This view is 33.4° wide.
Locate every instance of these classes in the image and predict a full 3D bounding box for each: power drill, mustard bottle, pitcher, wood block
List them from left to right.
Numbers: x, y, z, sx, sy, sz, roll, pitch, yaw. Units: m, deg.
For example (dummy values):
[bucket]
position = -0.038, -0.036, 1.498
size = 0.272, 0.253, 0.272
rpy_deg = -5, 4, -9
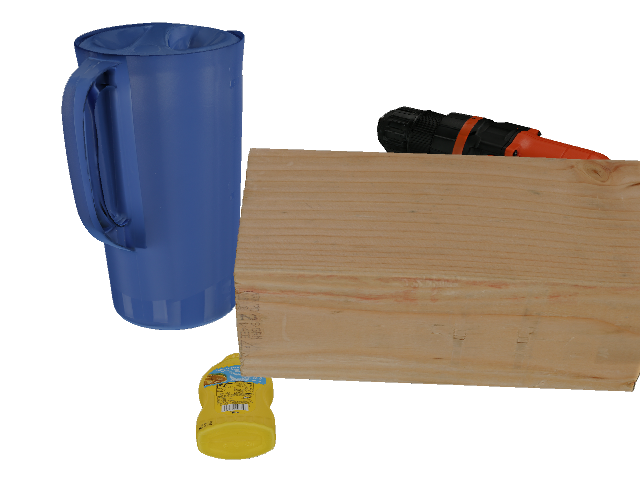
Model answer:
[pitcher]
position = -0.131, -0.050, 0.872
size = 0.149, 0.243, 0.145
rpy_deg = -6, 22, -14
[mustard bottle]
position = -0.108, 0.200, 1.360
size = 0.096, 0.058, 0.191
rpy_deg = -4, 26, -3
[wood block]
position = 0.062, 0.016, 0.560
size = 0.206, 0.091, 0.090
rpy_deg = 2, -43, 1
[power drill]
position = 0.121, -0.003, 0.814
size = 0.185, 0.188, 0.057
rpy_deg = 20, 35, 30
